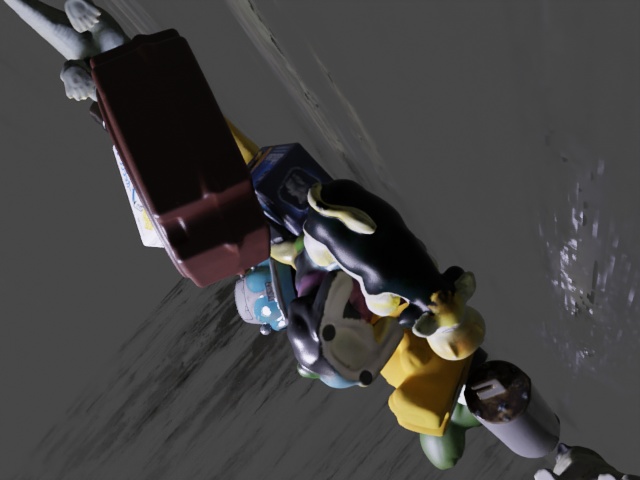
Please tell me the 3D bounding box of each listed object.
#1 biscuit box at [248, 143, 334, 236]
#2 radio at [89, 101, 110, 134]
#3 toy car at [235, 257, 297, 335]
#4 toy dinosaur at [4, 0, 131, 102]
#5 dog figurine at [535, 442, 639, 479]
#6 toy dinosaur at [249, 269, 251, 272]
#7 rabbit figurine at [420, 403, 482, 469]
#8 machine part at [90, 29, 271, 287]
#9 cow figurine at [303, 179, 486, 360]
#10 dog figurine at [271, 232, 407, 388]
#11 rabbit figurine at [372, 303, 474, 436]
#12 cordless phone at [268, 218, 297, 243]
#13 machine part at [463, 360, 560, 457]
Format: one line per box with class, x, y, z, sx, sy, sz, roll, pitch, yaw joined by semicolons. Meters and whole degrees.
biscuit box;-0.043;-0.058;0.561;0.059;0.063;0.203;43;176;-17
radio;-0.312;-0.213;1.032;0.073;0.131;0.229;37;174;41
toy car;-0.067;0.074;0.765;0.161;0.103;0.109;13;-115;-79
toy dinosaur;-0.272;-0.218;0.745;0.404;0.131;0.192;50;173;-25
dog figurine;0.362;0.310;0.654;0.173;0.121;0.190;11;-174;38
toy dinosaur;-0.099;0.028;1.090;0.471;0.105;0.198;43;-143;3
rabbit figurine;0.209;0.259;0.821;0.159;0.170;0.121;39;175;24
machine part;-0.122;-0.064;0.490;0.201;0.087;0.201;64;168;10
cow figurine;0.059;0.020;0.405;0.167;0.068;0.098;40;170;15
dog figurine;0.002;0.054;0.601;0.108;0.191;0.219;36;164;-25
rabbit figurine;0.084;0.123;0.619;0.173;0.162;0.121;14;168;27
cordless phone;-0.104;-0.016;0.753;0.146;0.184;0.089;44;171;-32
machine part;0.241;0.211;0.662;0.079;0.079;0.243;38;174;46
